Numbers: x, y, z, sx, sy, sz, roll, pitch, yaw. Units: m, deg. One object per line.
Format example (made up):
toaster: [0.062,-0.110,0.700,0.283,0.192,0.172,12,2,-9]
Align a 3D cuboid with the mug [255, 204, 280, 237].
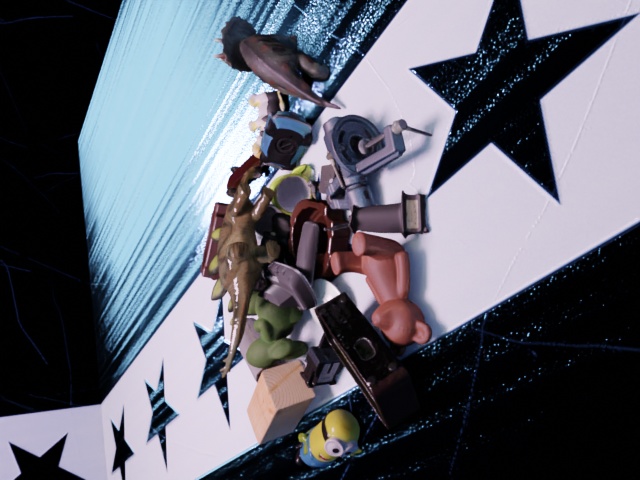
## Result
mug: [-0.137,-0.045,1.339,0.107,0.081,0.109,35,143,64]

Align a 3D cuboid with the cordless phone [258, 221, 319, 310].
cordless phone: [-0.057,0.046,1.128,0.147,0.088,0.184,13,93,59]

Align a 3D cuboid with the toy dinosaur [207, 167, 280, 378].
toy dinosaur: [-0.171,0.045,1.151,0.198,0.105,0.471,-41,40,51]

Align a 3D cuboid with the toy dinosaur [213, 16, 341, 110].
toy dinosaur: [-0.112,-0.404,1.220,0.405,0.192,0.131,47,127,47]

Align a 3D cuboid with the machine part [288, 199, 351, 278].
machine part: [-0.002,-0.003,1.152,0.179,0.056,0.179,-2,88,55]

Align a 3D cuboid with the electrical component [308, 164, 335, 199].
electrical component: [0.019,-0.123,1.139,0.102,0.045,0.078,14,100,54]

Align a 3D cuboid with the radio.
radio: [0.079,0.206,0.954,0.230,0.073,0.130,49,167,43]

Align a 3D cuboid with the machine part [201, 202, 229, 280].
machine part: [-0.258,0.002,1.438,0.201,0.087,0.201,-160,84,-75]

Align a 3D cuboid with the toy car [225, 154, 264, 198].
toy car: [-0.195,-0.181,1.442,0.202,0.053,0.089,-29,43,49]

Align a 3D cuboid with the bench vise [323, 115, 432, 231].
bench vise: [0.084,-0.143,0.989,0.241,0.129,0.223,-25,70,56]

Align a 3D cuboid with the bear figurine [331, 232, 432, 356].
bear figurine: [0.107,0.097,0.930,0.120,0.132,0.196,-42,49,53]

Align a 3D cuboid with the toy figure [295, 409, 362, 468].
toy figure: [0.011,0.405,1.085,0.180,0.082,0.089,-47,53,46]

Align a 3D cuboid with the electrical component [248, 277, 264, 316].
electrical component: [-0.179,0.126,1.394,0.115,0.058,0.134,34,115,53]

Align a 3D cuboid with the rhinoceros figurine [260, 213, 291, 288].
rhinoceros figurine: [-0.104,0.026,1.258,0.073,0.112,0.190,36,130,31]

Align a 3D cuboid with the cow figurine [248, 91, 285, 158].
cow figurine: [-0.124,-0.287,1.334,0.098,0.068,0.167,-6,80,34]

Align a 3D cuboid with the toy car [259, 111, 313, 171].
toy car: [-0.080,-0.243,1.255,0.161,0.109,0.103,119,161,-48]

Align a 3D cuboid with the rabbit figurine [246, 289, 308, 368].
rabbit figurine: [-0.102,0.218,1.231,0.159,0.121,0.170,20,90,32]

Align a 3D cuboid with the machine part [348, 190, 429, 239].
machine part: [0.119,-0.041,0.948,0.139,0.039,0.084,-6,86,15]

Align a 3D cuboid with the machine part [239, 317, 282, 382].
machine part: [-0.155,0.274,1.334,0.243,0.079,0.079,49,126,43]

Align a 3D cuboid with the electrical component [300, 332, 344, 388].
electrical component: [0.014,0.242,1.099,0.048,0.075,0.119,51,125,45]
